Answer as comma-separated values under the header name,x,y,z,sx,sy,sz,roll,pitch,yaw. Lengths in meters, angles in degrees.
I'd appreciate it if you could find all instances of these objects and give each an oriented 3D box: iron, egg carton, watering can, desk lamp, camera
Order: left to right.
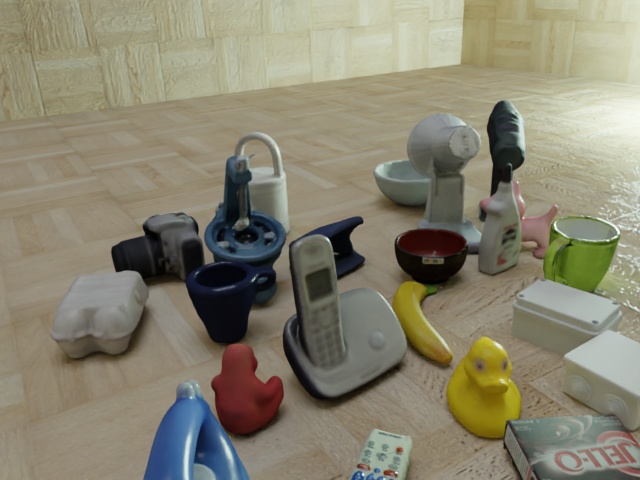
name,x,y,z,sx,sy,sz,roll,pitch,yaw
egg carton,-0.294,0.097,0.779,0.107,0.069,0.150,-5,24,-6
camera,-0.272,0.009,0.941,0.137,0.101,0.142,-15,26,-26
iron,-0.106,0.192,0.450,0.118,0.141,0.258,-5,24,-5
watering can,-0.113,-0.101,1.059,0.101,0.194,0.173,-1,24,3
desk lamp,0.232,-0.110,1.023,0.118,0.214,0.203,-5,24,-5

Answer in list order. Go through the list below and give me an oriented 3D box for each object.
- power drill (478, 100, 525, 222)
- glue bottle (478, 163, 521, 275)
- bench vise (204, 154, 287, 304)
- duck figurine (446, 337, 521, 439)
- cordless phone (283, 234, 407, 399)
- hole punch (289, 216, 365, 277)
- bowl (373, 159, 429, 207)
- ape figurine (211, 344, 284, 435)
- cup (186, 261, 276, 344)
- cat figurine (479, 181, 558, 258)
name,x,y,z,sx,sy,sz,roll,pitch,yaw
power drill,0.350,-0.147,1.102,0.075,0.208,0.230,2,24,11
glue bottle,0.285,-0.035,0.895,0.078,0.173,0.037,-20,29,-35
bench vise,-0.136,-0.033,0.872,0.122,0.220,0.206,-21,30,-36
duck figurine,0.174,0.143,0.606,0.077,0.086,0.104,-2,24,2
cordless phone,0.027,0.074,0.654,0.148,0.185,0.093,-21,29,-36
hole punch,0.009,0.003,0.937,0.100,0.091,0.109,18,31,38
bowl,0.196,-0.115,1.211,0.167,0.075,0.167,-2,23,1
ape figurine,-0.081,0.151,0.606,0.077,0.092,0.076,8,26,23
cup,-0.113,0.084,0.759,0.118,0.095,0.091,-10,25,-17
cat figurine,0.336,-0.040,0.970,0.127,0.118,0.067,8,26,22
